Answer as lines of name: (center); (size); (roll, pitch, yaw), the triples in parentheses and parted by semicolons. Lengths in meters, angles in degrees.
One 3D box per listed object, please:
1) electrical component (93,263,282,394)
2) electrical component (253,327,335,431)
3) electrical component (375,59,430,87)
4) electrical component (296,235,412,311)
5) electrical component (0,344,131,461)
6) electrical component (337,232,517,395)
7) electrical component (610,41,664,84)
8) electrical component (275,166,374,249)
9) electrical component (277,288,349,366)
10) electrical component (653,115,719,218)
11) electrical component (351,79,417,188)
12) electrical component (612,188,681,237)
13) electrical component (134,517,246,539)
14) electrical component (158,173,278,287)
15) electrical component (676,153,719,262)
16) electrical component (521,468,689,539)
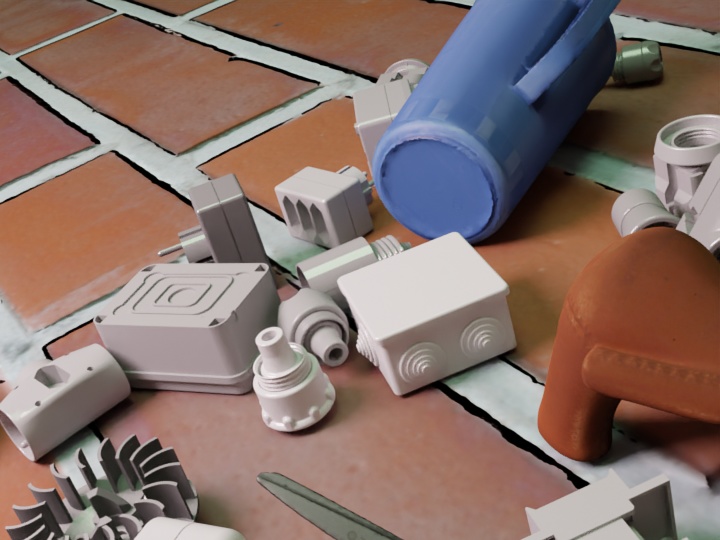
electrical component: (-0.114, 0.040, 0.740); (0.113, 0.057, 0.078); (0, 34, 28)
electrical component: (-0.045, 0.064, 0.656); (0.048, 0.062, 0.048); (-14, 32, 9)
electrical component: (0.044, -0.161, 1.001); (0.078, 0.058, 0.057); (-5, 34, 21)
electrical component: (0.000, 0.000, 0.762); (0.081, 0.043, 0.043); (-23, 30, -11)
electrical component: (-0.209, 0.084, 0.730); (0.077, 0.043, 0.079); (-36, 34, -29)
electrical component: (0.043, 0.027, 0.686); (0.100, 0.048, 0.099); (-22, 29, -7)
electrical component: (0.237, -0.182, 0.956); (0.061, 0.035, 0.035); (-8, 30, 22)
electrical component: (-0.015, -0.059, 0.867); (0.077, 0.047, 0.066); (-35, 34, -29)
electrical component: (-0.027, 0.042, 0.705); (0.043, 0.043, 0.062); (-25, 31, -13)
electrical component: (0.235, -0.070, 0.742); (0.058, 0.057, 0.078); (-22, 29, -9)
electrical component: (0.030, -0.124, 0.939); (0.061, 0.061, 0.096); (-15, 29, 5)
electrical component: (0.190, -0.028, 0.711); (0.044, 0.044, 0.065); (-14, 25, 6)
electrical component: (-0.089, 0.168, 0.511); (0.059, 0.053, 0.095); (1, 34, 30)
electrical component: (-0.113, -0.017, 0.811); (0.076, 0.083, 0.047); (-21, 29, -7)
electrical component: (0.215, -0.013, 0.612); (0.054, 0.095, 0.059); (17, 32, -4)
electrical component: (0.111, 0.130, 0.479); (0.081, 0.042, 0.063); (-23, 31, -8)
